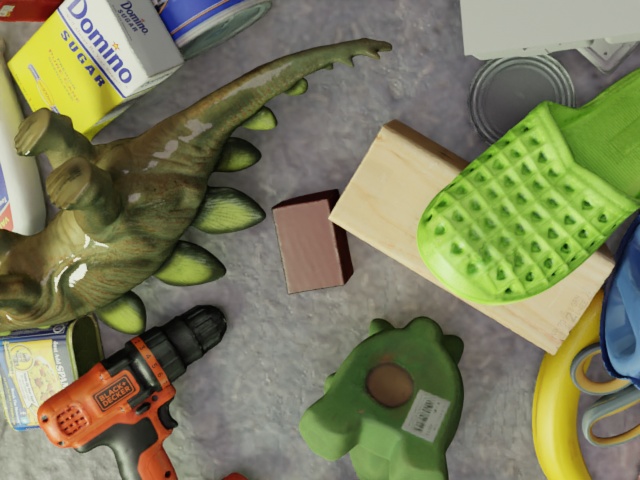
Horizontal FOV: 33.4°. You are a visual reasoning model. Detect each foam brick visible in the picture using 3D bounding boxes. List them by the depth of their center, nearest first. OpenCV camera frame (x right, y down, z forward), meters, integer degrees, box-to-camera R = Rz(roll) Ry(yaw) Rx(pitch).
[{"bbox_3d":[-0.006,0.001,0.910,0.051,0.053,0.078,-9,98,12],"label":"foam brick"}]

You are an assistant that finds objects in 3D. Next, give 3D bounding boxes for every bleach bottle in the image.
[{"bbox_3d":[-0.289,-0.049,0.952,0.103,0.068,0.251,-18,99,12],"label":"bleach bottle"}]

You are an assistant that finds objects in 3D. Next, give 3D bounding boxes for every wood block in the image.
[{"bbox_3d":[0.123,-0.006,0.864,0.206,0.090,0.090,32,103,4],"label":"wood block"}]

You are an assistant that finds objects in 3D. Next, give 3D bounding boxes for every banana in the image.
[{"bbox_3d":[0.214,0.139,0.903,0.069,0.037,0.198,-5,101,-7],"label":"banana"}]

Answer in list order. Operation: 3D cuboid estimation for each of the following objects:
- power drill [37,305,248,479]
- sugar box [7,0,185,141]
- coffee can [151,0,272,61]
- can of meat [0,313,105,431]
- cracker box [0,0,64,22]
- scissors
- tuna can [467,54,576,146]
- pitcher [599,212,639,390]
[{"bbox_3d":[-0.128,0.172,0.944,0.184,0.057,0.187,-33,99,-14],"label":"power drill"},{"bbox_3d":[-0.189,-0.145,0.875,0.177,0.048,0.093,-25,95,53],"label":"sugar box"},{"bbox_3d":[-0.117,-0.227,0.864,0.103,0.102,0.140,-29,94,14],"label":"coffee can"},{"bbox_3d":[-0.246,0.123,0.977,0.084,0.057,0.102,-7,99,14],"label":"can of meat"},{"bbox_3d":[-0.289,-0.270,0.858,0.214,0.164,0.072,41,107,2],"label":"cracker box"},{"bbox_3d":[0.290,0.091,0.870,0.202,0.016,0.096,-38,100,5],"label":"scissors"},{"bbox_3d":[0.163,-0.112,0.866,0.086,0.033,0.086,2,100,11],"label":"tuna can"},{"bbox_3d":[0.347,0.054,0.808,0.242,0.145,0.149,12,101,-4],"label":"pitcher"}]
